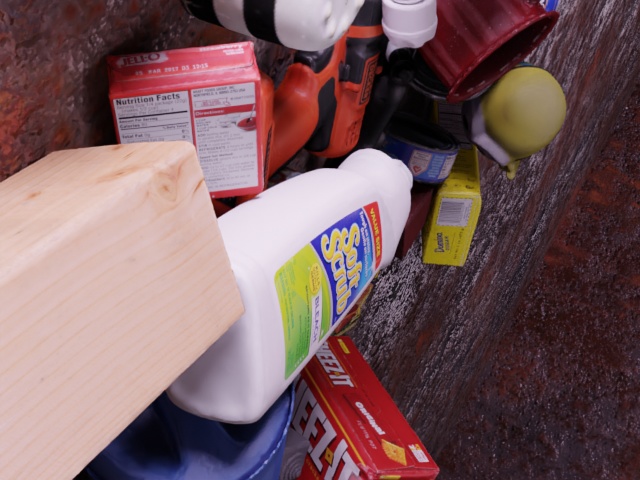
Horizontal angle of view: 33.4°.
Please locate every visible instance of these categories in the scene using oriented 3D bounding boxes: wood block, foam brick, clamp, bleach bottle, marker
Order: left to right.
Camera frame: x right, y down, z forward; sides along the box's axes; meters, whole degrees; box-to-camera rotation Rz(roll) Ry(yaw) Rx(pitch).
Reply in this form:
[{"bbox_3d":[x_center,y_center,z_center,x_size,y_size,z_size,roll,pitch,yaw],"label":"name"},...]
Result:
[{"bbox_3d":[-0.130,0.043,0.424,0.205,0.090,0.091,-44,126,-49],"label":"wood block"},{"bbox_3d":[-0.004,0.001,0.624,0.250,0.068,0.102,-43,136,-54],"label":"bleach bottle"},{"bbox_3d":[0.039,-0.097,0.840,0.120,0.039,0.172,-61,-179,-42],"label":"clamp"},{"bbox_3d":[0.052,-0.029,0.936,0.051,0.078,0.053,-56,162,-29],"label":"foam brick"},{"bbox_3d":[0.052,-0.144,0.762,0.121,0.020,0.020,-98,-161,-55],"label":"marker"}]

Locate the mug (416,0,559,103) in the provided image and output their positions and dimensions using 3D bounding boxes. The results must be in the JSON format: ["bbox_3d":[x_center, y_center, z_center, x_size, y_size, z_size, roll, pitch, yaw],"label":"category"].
[{"bbox_3d":[0.106,-0.159,0.713,0.093,0.081,0.117,-26,166,-47],"label":"mug"}]

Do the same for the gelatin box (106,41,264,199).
[{"bbox_3d":[-0.067,-0.058,0.545,0.089,0.073,0.030,92,-12,-52],"label":"gelatin box"}]

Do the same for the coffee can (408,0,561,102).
[{"bbox_3d":[0.130,-0.191,0.887,0.140,0.103,0.103,-47,157,-44],"label":"coffee can"}]

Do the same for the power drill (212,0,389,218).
[{"bbox_3d":[-0.013,-0.105,0.662,0.187,0.057,0.184,-44,151,-47],"label":"power drill"}]

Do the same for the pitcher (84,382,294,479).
[{"bbox_3d":[-0.085,0.138,0.709,0.149,0.145,0.243,-42,159,-24],"label":"pitcher"}]

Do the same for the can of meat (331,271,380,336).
[{"bbox_3d":[0.013,0.038,0.958,0.102,0.057,0.084,-22,138,-65],"label":"can of meat"}]

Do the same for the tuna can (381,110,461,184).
[{"bbox_3d":[0.075,-0.081,0.914,0.086,0.086,0.034,-30,144,-62],"label":"tuna can"}]

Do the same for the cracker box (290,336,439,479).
[{"bbox_3d":[-0.010,0.212,0.905,0.071,0.164,0.214,6,122,-35],"label":"cracker box"}]

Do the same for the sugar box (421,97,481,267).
[{"bbox_3d":[0.120,-0.070,1.016,0.093,0.048,0.176,98,-6,-45],"label":"sugar box"}]
